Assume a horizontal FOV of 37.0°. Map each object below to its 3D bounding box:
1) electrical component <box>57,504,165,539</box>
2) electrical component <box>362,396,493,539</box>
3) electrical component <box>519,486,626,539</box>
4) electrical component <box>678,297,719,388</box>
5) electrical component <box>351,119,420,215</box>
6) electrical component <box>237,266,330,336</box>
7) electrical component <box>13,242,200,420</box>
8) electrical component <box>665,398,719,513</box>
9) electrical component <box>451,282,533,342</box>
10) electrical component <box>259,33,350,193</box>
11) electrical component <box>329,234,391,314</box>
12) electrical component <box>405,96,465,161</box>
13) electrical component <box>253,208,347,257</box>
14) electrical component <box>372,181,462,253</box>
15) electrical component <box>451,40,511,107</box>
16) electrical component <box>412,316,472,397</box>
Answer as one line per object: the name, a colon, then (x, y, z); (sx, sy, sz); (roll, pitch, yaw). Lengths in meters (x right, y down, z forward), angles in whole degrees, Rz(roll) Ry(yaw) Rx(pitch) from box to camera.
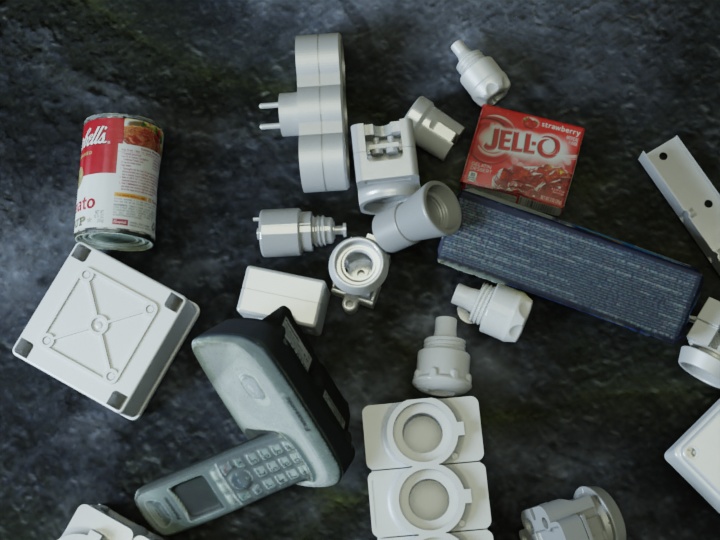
electrical component: (-0.167, 0.254, 0.827); (0.150, 0.061, 0.089); (26, 80, 9)
electrical component: (0.053, 0.178, 0.831); (0.089, 0.061, 0.150); (-6, 77, 2)
electrical component: (0.164, 0.197, 0.816); (0.057, 0.078, 0.058); (-15, 76, -19)
electrical component: (0.284, 0.060, 0.849); (0.066, 0.048, 0.055); (29, 82, 32)
electrical component: (0.022, -0.079, 0.878); (0.050, 0.089, 0.055); (-6, 77, 2)
electrical component: (-0.066, 0.043, 0.877); (0.066, 0.047, 0.076); (11, 78, 6)
electrical component: (-0.206, 0.050, 0.880); (0.109, 0.056, 0.108); (27, 80, 9)
electrical component: (0.312, 0.143, 0.824); (0.109, 0.056, 0.108); (-43, 78, -6)
electrical component: (0.106, 0.030, 0.871); (0.062, 0.043, 0.043); (22, 79, 9)
electrical component: (-0.049, -0.133, 0.914); (0.074, 0.052, 0.138); (-3, 77, 3)
electrical component: (0.000, 0.000, 0.878); (0.048, 0.055, 0.066); (19, 79, 8)
electrical component: (0.061, -0.119, 0.911); (0.046, 0.040, 0.040); (33, 81, 4)
electrical component: (-0.050, -0.032, 0.897); (0.078, 0.040, 0.040); (-2, 77, 3)
electrical component: (0.041, -0.038, 0.843); (0.065, 0.044, 0.044); (-23, 72, 43)
electrical component: (0.100, -0.171, 0.923); (0.035, 0.035, 0.061); (-34, 75, -4)
electrical component: (0.068, 0.069, 0.865); (0.048, 0.048, 0.062); (4, 70, 5)
